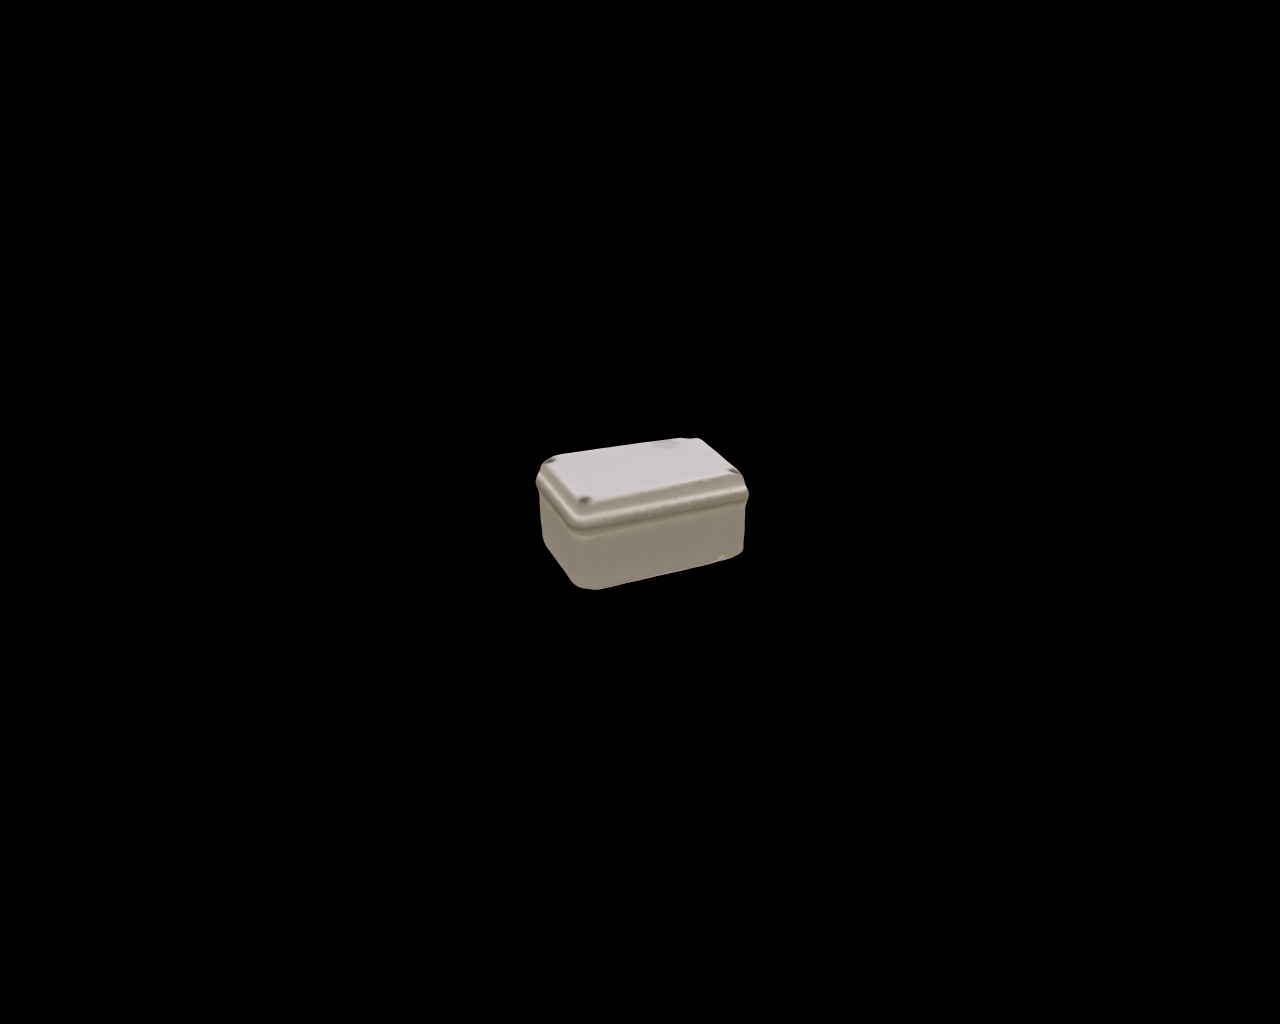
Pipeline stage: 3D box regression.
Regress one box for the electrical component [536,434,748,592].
[{"bbox_3d":[0.001,-0.003,0.650,0.113,0.057,0.078,-10,28,-20],"label":"electrical component"}]
